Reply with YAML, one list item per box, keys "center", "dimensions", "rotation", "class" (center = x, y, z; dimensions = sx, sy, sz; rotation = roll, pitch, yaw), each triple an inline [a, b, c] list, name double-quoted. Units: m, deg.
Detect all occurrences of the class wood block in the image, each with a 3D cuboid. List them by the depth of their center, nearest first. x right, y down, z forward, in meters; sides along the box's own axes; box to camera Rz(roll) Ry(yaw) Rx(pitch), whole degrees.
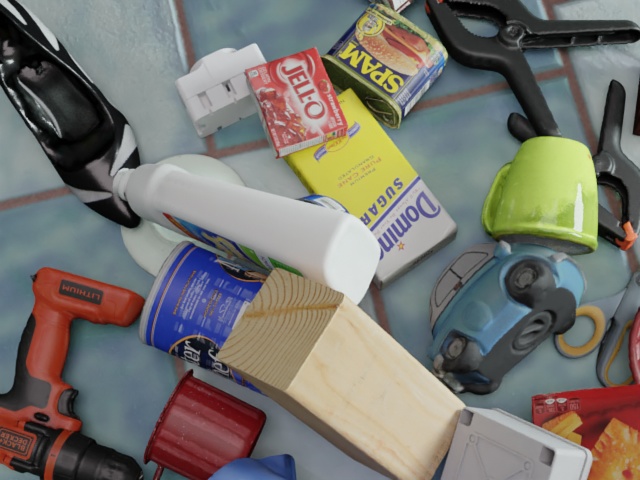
- center: [0.025, 0.120, 0.889]
  dimensions: [0.091, 0.205, 0.090]
  rotation: [19, 71, 47]
  class: "wood block"

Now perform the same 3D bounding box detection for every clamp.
- center: [0.271, -0.076, 1.027]
  dimensions: [0.120, 0.039, 0.171]
  rotation: [-29, 72, 0]
  class: "clamp"
- center: [0.189, -0.186, 1.049]
  dimensions: [0.210, 0.036, 0.164]
  rotation: [25, 67, 16]
  class: "clamp"

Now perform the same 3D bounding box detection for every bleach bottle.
- center: [-0.077, -0.016, 0.954]
  dimensions: [0.251, 0.102, 0.068]
  rotation: [18, 76, 27]
  class: "bleach bottle"

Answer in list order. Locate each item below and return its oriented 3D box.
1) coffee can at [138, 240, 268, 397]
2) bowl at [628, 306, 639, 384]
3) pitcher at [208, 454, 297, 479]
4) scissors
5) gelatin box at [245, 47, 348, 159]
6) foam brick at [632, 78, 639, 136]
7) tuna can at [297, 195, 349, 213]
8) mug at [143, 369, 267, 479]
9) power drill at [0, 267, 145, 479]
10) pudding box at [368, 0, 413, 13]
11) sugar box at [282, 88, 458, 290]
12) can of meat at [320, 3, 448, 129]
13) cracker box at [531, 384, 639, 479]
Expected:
- center: [-0.078, 0.073, 0.966]
  dimensions: [0.140, 0.103, 0.102]
  rotation: [22, 76, 8]
  class: "coffee can"
- center: [0.355, 0.093, 0.949]
  dimensions: [0.162, 0.055, 0.162]
  rotation: [1, 97, 11]
  class: "bowl"
- center: [0.000, 0.290, 0.843]
  dimensions: [0.243, 0.144, 0.149]
  rotation: [22, 108, 32]
  class: "pitcher"
- center: [0.281, 0.041, 1.004]
  dimensions: [0.096, 0.016, 0.201]
  rotation: [14, 75, 6]
  class: "scissors"
- center: [-0.023, -0.130, 1.008]
  dimensions: [0.073, 0.030, 0.089]
  rotation: [-19, 75, -7]
  class: "gelatin box"
- center: [0.337, -0.141, 1.035]
  dimensions: [0.051, 0.053, 0.078]
  rotation: [10, 74, 5]
  class: "foam brick"
- center: [-0.007, 0.001, 0.996]
  dimensions: [0.086, 0.033, 0.086]
  rotation: [8, 105, 32]
  class: "tuna can"
- center: [-0.104, 0.184, 0.945]
  dimensions: [0.081, 0.093, 0.117]
  rotation: [25, 83, 4]
  class: "mug"
- center: [-0.226, 0.130, 0.979]
  dimensions: [0.184, 0.057, 0.187]
  rotation: [16, 75, 7]
  class: "power drill"
- center: [0.066, -0.290, 1.086]
  dimensions: [0.090, 0.039, 0.114]
  rotation: [-42, 64, -8]
  class: "pudding box"
- center: [0.044, -0.050, 1.025]
  dimensions: [0.093, 0.048, 0.176]
  rotation: [-35, 74, -7]
  class: "sugar box"
- center: [0.063, -0.174, 1.055]
  dimensions: [0.102, 0.057, 0.084]
  rotation: [37, 77, 12]
  class: "can of meat"
- center: [0.267, 0.228, 0.885]
  dimensions: [0.164, 0.072, 0.213]
  rotation: [-12, 70, 34]
  class: "cracker box"
